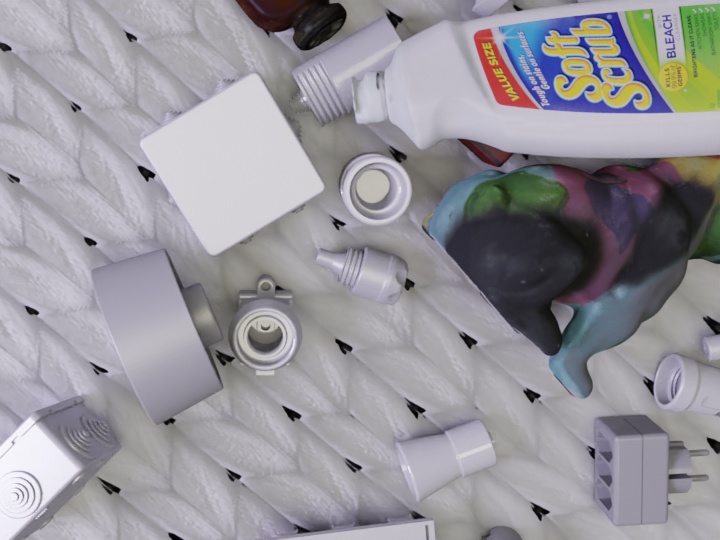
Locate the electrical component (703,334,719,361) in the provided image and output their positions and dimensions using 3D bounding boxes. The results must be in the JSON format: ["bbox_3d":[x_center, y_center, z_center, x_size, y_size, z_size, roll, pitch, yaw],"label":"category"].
[{"bbox_3d":[0.275,0.051,0.757,0.062,0.048,0.048,-9,100,4],"label":"electrical component"}]

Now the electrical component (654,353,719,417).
[{"bbox_3d":[0.238,0.083,0.761,0.046,0.040,0.040,14,98,-12],"label":"electrical component"}]

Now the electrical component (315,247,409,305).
[{"bbox_3d":[0.000,0.000,0.729,0.061,0.035,0.035,18,97,-6],"label":"electrical component"}]

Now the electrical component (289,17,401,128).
[{"bbox_3d":[-0.009,-0.126,0.703,0.081,0.043,0.043,-30,100,1],"label":"electrical component"}]

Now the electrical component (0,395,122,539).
[{"bbox_3d":[-0.210,0.134,0.701,0.100,0.100,0.048,-45,87,3],"label":"electrical component"}]

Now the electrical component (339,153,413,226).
[{"bbox_3d":[0.009,-0.054,0.710,0.045,0.055,0.045,-1,99,-5],"label":"electrical component"}]

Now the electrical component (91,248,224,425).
[{"bbox_3d":[-0.123,0.038,0.690,0.060,0.108,0.108,-23,100,-7],"label":"electrical component"}]

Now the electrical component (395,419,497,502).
[{"bbox_3d":[0.062,0.130,0.753,0.065,0.044,0.044,-19,100,-6],"label":"electrical component"}]

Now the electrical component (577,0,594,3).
[{"bbox_3d":[0.168,-0.199,0.679,0.061,0.096,0.061,-33,100,1],"label":"electrical component"}]

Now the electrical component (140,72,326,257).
[{"bbox_3d":[-0.082,-0.070,0.703,0.100,0.048,0.099,-31,100,1],"label":"electrical component"}]

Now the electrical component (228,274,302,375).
[{"bbox_3d":[-0.063,0.040,0.719,0.048,0.055,0.066,0,99,-5],"label":"electrical component"}]

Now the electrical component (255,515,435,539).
[{"bbox_3d":[-0.008,0.212,0.748,0.121,0.063,0.078,-6,100,-4],"label":"electrical component"}]

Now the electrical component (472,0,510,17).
[{"bbox_3d":[0.082,-0.200,0.692,0.078,0.058,0.057,-42,97,2],"label":"electrical component"}]

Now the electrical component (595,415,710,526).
[{"bbox_3d":[0.211,0.140,0.763,0.077,0.047,0.065,-2,99,-5],"label":"electrical component"}]

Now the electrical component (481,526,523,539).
[{"bbox_3d":[0.105,0.207,0.765,0.040,0.046,0.040,-1,99,-5],"label":"electrical component"}]
